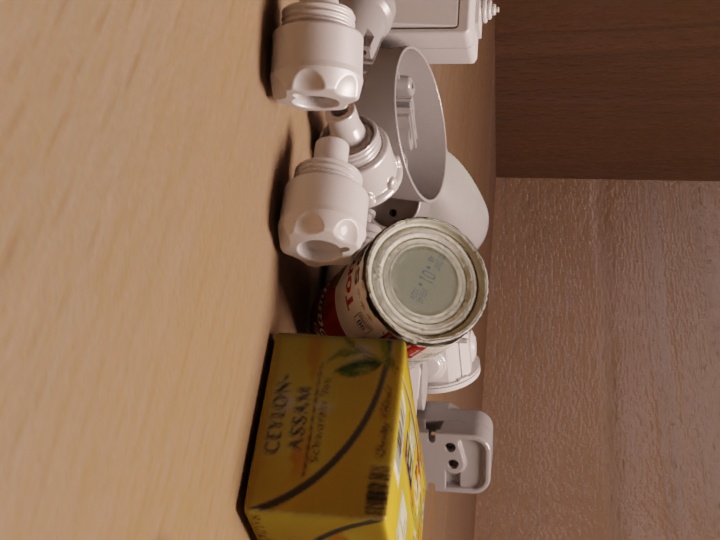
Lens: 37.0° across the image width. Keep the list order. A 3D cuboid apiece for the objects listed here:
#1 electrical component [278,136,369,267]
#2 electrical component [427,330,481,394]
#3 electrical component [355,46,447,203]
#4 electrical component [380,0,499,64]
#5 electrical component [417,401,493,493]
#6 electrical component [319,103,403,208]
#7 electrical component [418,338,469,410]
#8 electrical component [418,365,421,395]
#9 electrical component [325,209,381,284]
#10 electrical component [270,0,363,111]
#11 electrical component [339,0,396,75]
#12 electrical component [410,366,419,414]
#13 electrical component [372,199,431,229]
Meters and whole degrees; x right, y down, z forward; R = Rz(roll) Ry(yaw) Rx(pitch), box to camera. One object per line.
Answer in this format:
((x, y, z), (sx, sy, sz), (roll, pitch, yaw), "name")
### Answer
((-0.017, -0.036, 0.532), (0.043, 0.043, 0.062), (75, 18, -61), "electrical component")
((0.066, 0.073, 0.963), (0.080, 0.080, 0.051), (-68, 153, -65), "electrical component")
((0.021, -0.093, 0.687), (0.099, 0.064, 0.099), (2, 90, -81), "electrical component")
((0.043, -0.174, 0.707), (0.061, 0.096, 0.061), (44, 49, -75), "electrical component")
((0.063, 0.147, 0.899), (0.059, 0.095, 0.053), (-64, 154, -69), "electrical component")
((-0.004, -0.068, 0.609), (0.062, 0.048, 0.048), (69, 23, -49), "electrical component")
((0.053, 0.048, 0.889), (0.052, 0.074, 0.138), (-38, 130, -78), "electrical component")
((0.022, 0.093, 0.803), (0.043, 0.043, 0.062), (73, 22, -64), "electrical component")
((0.000, 0.000, 0.652), (0.040, 0.040, 0.078), (71, 23, -66), "electrical component")
((-0.020, -0.108, 0.501), (0.043, 0.043, 0.062), (39, 52, -79), "electrical component")
((-0.004, -0.138, 0.612), (0.040, 0.040, 0.046), (81, 20, -49), "electrical component")
((0.010, 0.066, 0.700), (0.099, 0.048, 0.099), (54, 39, -75), "electrical component")
((0.029, -0.071, 0.809), (0.077, 0.043, 0.079), (-21, 113, -80), "electrical component")
